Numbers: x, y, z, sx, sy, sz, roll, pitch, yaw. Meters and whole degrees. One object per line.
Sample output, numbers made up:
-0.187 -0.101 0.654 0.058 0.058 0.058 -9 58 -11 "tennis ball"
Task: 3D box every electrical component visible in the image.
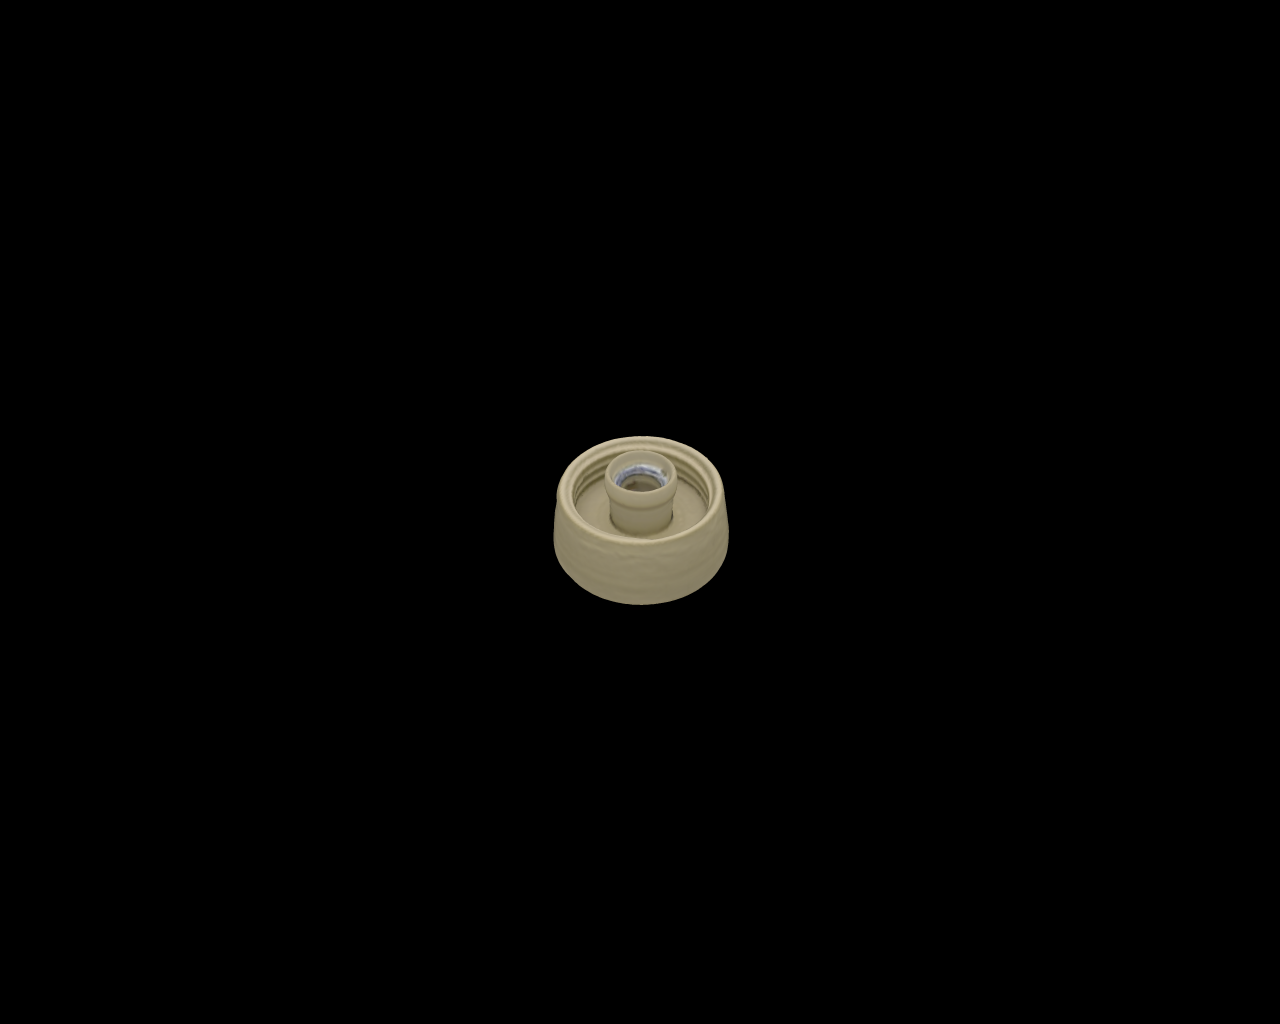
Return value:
0.001 -0.003 0.650 0.108 0.060 0.108 0 43 0 "electrical component"
